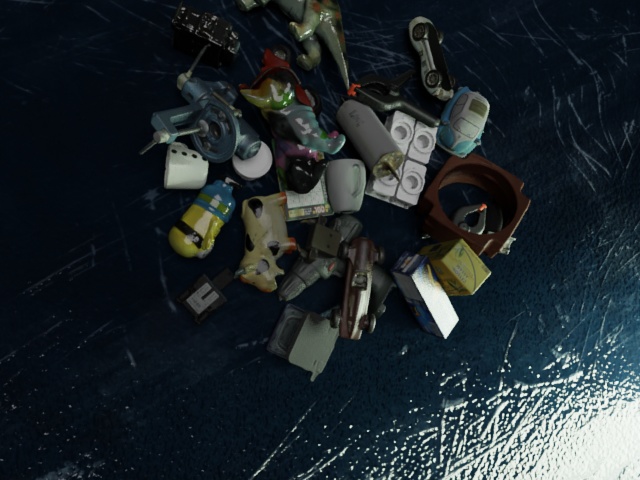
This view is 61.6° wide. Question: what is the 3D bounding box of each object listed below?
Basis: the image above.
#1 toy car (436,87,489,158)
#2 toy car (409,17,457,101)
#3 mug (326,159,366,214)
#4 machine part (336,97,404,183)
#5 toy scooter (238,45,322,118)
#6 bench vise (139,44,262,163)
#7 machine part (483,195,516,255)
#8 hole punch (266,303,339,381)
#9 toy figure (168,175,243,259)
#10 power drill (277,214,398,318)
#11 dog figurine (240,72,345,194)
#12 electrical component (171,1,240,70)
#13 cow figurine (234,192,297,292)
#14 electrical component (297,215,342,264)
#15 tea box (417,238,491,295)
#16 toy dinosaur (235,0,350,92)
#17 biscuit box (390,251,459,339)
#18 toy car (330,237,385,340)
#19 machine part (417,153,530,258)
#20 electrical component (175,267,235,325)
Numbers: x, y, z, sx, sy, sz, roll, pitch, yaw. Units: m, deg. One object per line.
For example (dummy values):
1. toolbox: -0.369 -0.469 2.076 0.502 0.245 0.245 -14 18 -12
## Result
1. toy car: 0.333 -0.274 1.211 0.109 0.103 0.161 30 80 -11
2. toy car: 0.253 -0.407 1.214 0.073 0.056 0.201 -5 78 -44
3. mug: 0.062 -0.111 1.122 0.081 0.110 0.107 1 86 -35
4. machine part: 0.102 -0.215 1.120 0.079 0.079 0.243 -20 61 -16
5. toy scooter: -0.089 -0.307 1.120 0.135 0.075 0.184 -32 89 -15
6. bench vise: -0.227 -0.229 1.001 0.223 0.129 0.240 55 38 2
7. machine part: 0.413 -0.039 1.240 0.084 0.039 0.138 11 83 -5
8. hole punch: -0.034 0.198 1.084 0.115 0.092 0.142 35 72 -38
9. toy figure: -0.225 -0.047 1.055 0.089 0.082 0.180 27 83 2
10. power drill: 0.049 0.077 1.118 0.207 0.086 0.232 34 74 -1
11. dog figurine: -0.073 -0.215 1.056 0.219 0.108 0.191 32 105 -13
12. electrical component: -0.227 -0.402 1.074 0.134 0.115 0.058 22 81 -9
13. cow figurine: -0.116 0.008 1.074 0.127 0.085 0.195 -8 83 -13
14. electrical component: -0.002 -0.002 1.066 0.078 0.045 0.102 18 69 -27
15. tea box: 0.263 0.060 1.121 0.068 0.169 0.098 -44 94 -15
16. toy dinosaur: -0.034 -0.503 1.139 0.404 0.131 0.192 44 76 -13
17. biscuit box: 0.220 0.117 1.116 0.063 0.059 0.202 -48 125 -24
18. toy car: 0.073 0.093 1.055 0.089 0.053 0.202 11 81 -12
19. machine part: 0.329 -0.072 1.165 0.202 0.087 0.201 32 67 12
20. electrical component: -0.217 0.103 1.057 0.119 0.048 0.075 -38 95 -13
